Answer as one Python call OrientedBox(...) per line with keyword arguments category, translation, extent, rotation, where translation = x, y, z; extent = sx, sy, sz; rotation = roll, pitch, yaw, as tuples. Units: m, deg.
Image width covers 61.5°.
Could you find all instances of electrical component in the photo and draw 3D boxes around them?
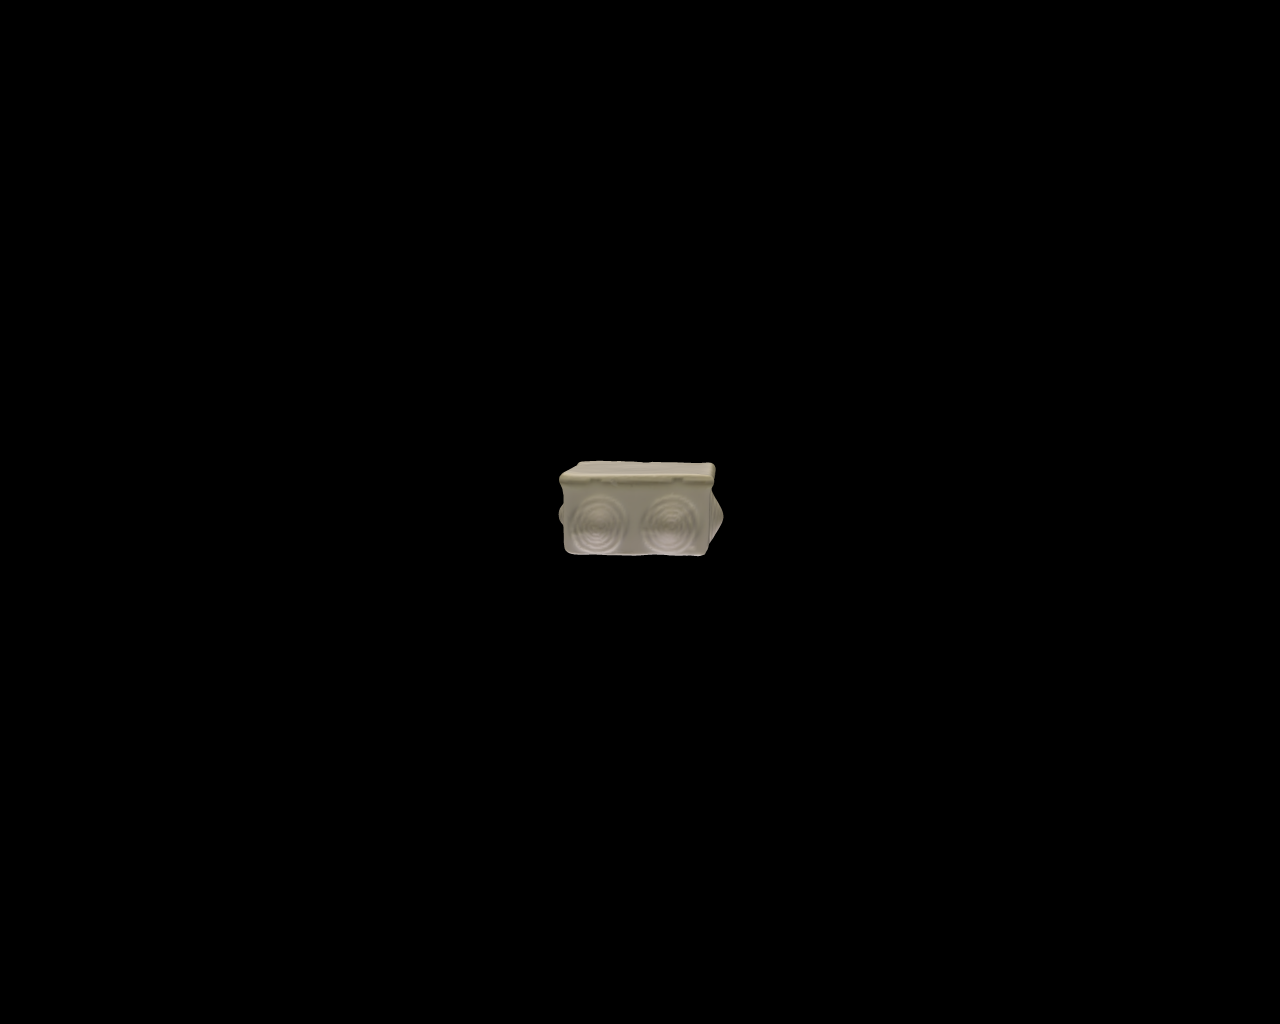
OrientedBox(category="electrical component", translation=(0.001, -0.003, 0.650), extent=(0.100, 0.048, 0.100), rotation=(1, 8, 5))
